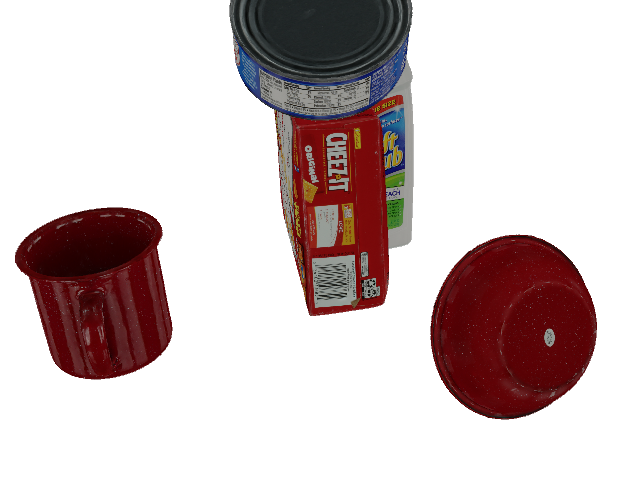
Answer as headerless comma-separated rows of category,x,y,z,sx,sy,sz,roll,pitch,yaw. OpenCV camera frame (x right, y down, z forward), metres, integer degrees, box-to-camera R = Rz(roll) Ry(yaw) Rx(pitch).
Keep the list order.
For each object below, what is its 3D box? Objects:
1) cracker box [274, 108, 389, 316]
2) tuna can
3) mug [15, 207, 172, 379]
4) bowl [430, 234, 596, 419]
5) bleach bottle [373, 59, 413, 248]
cracker box,0.005,-0.060,0.906,0.072,0.164,0.214,-6,26,-5
tuna can,0.000,-0.100,0.511,0.086,0.086,0.034,0,-31,0
mug,-0.140,0.041,0.682,0.093,0.081,0.117,-11,29,-7
bowl,0.176,0.077,0.899,0.161,0.162,0.055,0,4,-22
bleach bottle,0.051,-0.113,1.167,0.102,0.251,0.068,-7,25,-9
